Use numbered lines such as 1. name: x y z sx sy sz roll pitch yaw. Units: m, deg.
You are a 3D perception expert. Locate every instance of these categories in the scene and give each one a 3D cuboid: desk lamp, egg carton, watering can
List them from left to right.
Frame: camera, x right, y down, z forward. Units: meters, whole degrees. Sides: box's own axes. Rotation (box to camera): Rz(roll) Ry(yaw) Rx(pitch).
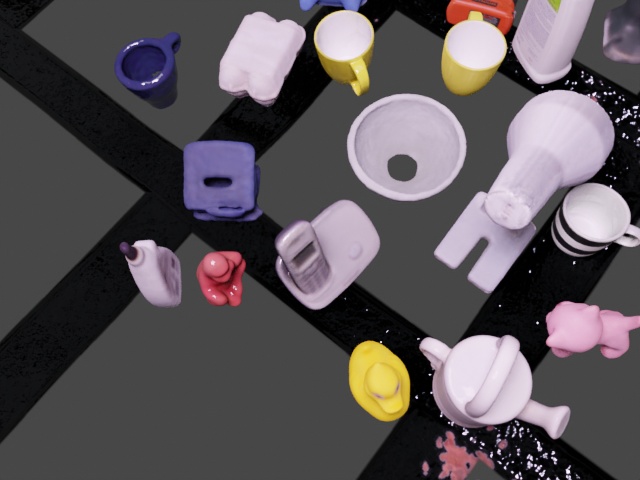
1. egg carton: -0.092 -0.288 0.905 0.107 0.069 0.150 19 73 10
2. watering can: 0.198 0.164 0.661 0.172 0.194 0.101 9 71 7
3. desk lamp: 0.254 -0.057 0.725 0.117 0.213 0.203 35 76 15

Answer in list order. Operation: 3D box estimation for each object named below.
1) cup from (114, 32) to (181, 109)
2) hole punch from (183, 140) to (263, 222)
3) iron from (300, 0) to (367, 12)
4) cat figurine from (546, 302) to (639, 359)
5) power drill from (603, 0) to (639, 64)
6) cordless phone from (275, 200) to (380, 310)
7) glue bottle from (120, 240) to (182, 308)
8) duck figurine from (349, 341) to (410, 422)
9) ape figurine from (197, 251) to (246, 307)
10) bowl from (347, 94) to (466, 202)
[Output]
1. cup: -0.250 -0.259 0.892 0.091 0.095 0.118 34 76 14
2. hole punch: -0.139 -0.083 0.824 0.108 0.091 0.101 1 71 4
3. iron: 0.031 -0.504 0.936 0.118 0.141 0.258 7 71 6
4. cat figurine: 0.335 0.108 0.712 0.127 0.118 0.067 -3 70 3
5. power drill: 0.483 -0.354 0.819 0.075 0.208 0.230 9 71 7
6. cordless phone: 0.007 0.003 0.735 0.094 0.185 0.148 40 78 16
7. glue bottle: -0.222 0.035 0.744 0.037 0.173 0.078 -6 70 2
8. duck figurine: 0.076 0.175 0.722 0.077 0.086 0.104 -22 71 -4
9. ape figurine: -0.136 0.045 0.779 0.076 0.092 0.078 39 77 15
10. bowl: 0.123 -0.122 0.830 0.167 0.075 0.167 -1 70 3
